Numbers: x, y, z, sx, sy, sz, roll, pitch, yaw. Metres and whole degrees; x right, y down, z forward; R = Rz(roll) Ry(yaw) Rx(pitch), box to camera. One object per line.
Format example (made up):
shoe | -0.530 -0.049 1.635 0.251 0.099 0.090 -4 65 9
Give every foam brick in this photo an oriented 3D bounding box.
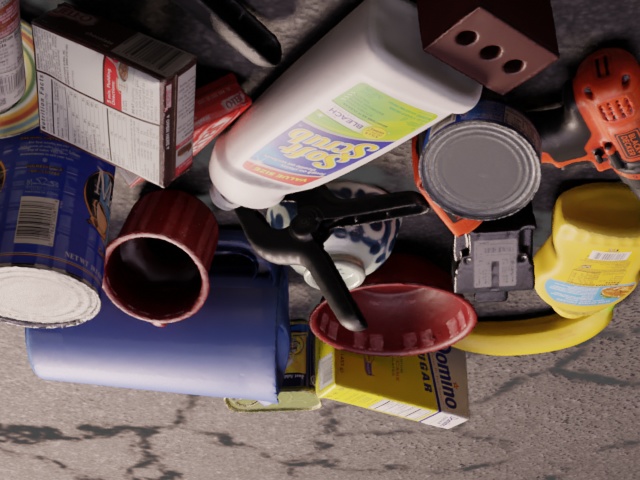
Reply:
foam brick | 0.109 -0.141 0.692 0.078 0.051 0.053 22 144 -32

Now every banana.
banana | 0.221 0.091 1.115 0.198 0.037 0.069 -15 128 23

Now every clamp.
clamp | -0.096 -0.173 0.654 0.210 0.036 0.165 8 150 -9
clamp | -0.006 0.001 0.865 0.172 0.120 0.039 14 161 29

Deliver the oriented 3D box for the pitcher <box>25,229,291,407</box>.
pitcher | -0.149 0.075 1.014 0.243 0.149 0.145 2 165 3

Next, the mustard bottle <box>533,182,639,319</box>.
mustard bottle | 0.244 0.021 0.966 0.096 0.058 0.192 1 150 -1

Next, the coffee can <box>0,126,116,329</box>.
coffee can | -0.213 -0.016 0.825 0.103 0.140 0.103 0 150 0

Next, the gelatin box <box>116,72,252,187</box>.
gelatin box | -0.101 -0.080 0.783 0.073 0.030 0.089 -34 180 -45

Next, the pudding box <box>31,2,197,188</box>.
pudding box | -0.138 -0.097 0.715 0.114 0.039 0.090 26 134 20

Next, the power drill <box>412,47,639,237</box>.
power drill | 0.179 -0.061 0.828 0.188 0.057 0.184 -17 142 23

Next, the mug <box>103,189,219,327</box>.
mug | -0.132 0.019 0.911 0.093 0.081 0.117 5 124 4

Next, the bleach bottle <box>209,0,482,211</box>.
bleach bottle | -0.001 -0.081 0.789 0.102 0.068 0.251 21 146 -28

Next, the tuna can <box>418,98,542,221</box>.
tuna can | 0.115 -0.057 0.759 0.086 0.033 0.086 8 130 9

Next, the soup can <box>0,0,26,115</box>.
soup can | -0.221 -0.134 0.668 0.068 0.068 0.102 4 135 -6

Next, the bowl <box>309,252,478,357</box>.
bowl | 0.070 0.057 1.033 0.162 0.055 0.162 0 150 0

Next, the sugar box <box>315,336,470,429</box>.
sugar box | 0.078 0.137 1.136 0.176 0.093 0.048 16 147 -26

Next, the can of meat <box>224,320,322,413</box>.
can of meat | -0.049 0.136 1.143 0.102 0.084 0.057 -3 150 6
